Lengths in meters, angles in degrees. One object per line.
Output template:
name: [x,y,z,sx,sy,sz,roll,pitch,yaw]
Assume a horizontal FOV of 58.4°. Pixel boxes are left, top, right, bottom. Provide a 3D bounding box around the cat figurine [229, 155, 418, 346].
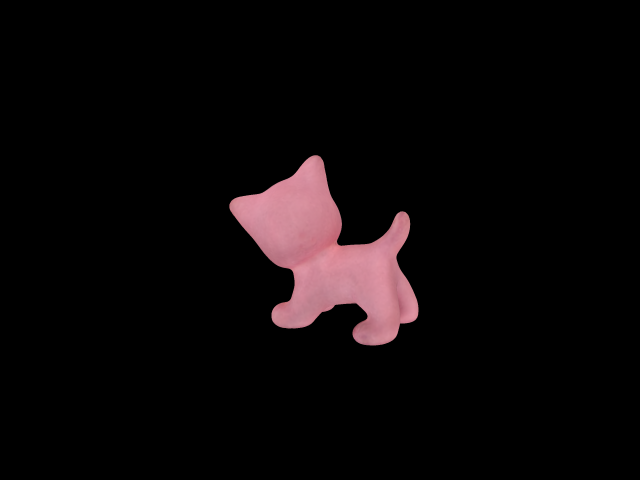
cat figurine: [0.004,0.001,0.400,0.127,0.118,0.067,6,15,23]
